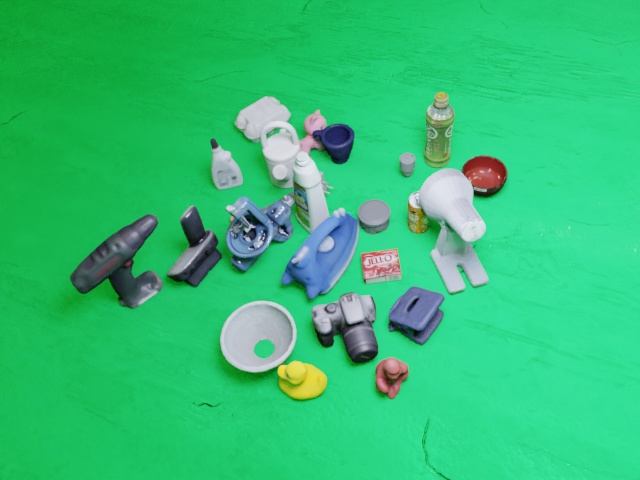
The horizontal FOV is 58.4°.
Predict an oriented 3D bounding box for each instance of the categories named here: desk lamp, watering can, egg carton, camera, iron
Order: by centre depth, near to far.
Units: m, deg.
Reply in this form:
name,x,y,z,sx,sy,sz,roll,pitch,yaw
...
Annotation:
name,x,y,z,sx,sy,sz,roll,pitch,yaw
camera,0.062,0.192,1.229,0.143,0.101,0.136,-15,55,-3
desk lamp,0.306,-0.024,1.278,0.118,0.214,0.203,-17,55,-4
iron,0.012,0.005,1.342,0.118,0.142,0.259,26,62,23
watering can,-0.096,-0.227,1.487,0.101,0.194,0.172,-22,55,-8
egg carton,-0.165,-0.350,1.659,0.150,0.069,0.107,-36,58,-17

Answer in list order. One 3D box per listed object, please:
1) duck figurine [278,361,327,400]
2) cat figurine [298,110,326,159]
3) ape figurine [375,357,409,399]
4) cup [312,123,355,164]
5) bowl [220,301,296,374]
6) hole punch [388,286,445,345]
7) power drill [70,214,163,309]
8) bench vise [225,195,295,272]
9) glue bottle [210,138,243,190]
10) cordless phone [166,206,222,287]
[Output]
name,x,y,z,sx,sy,sz,roll,pitch,yaw
duck figurine,-0.040,0.283,1.189,0.104,0.086,0.077,6,56,12
cat figurine,-0.026,-0.292,1.570,0.067,0.118,0.128,33,65,26
ape figurine,0.145,0.270,1.169,0.078,0.092,0.076,-20,55,-6
cup,0.038,-0.255,1.549,0.117,0.095,0.092,13,58,16
bowl,-0.129,0.222,1.251,0.167,0.075,0.167,-4,55,5
hole punch,0.207,0.155,1.242,0.100,0.091,0.109,29,64,25
power drill,-0.445,0.061,1.324,0.230,0.209,0.075,-37,58,-17
bench vise,-0.154,-0.052,1.356,0.121,0.220,0.207,17,59,19
glue bottle,-0.258,-0.204,1.505,0.078,0.173,0.037,-12,54,0
cordless phone,-0.316,0.011,1.356,0.094,0.185,0.148,21,60,21
